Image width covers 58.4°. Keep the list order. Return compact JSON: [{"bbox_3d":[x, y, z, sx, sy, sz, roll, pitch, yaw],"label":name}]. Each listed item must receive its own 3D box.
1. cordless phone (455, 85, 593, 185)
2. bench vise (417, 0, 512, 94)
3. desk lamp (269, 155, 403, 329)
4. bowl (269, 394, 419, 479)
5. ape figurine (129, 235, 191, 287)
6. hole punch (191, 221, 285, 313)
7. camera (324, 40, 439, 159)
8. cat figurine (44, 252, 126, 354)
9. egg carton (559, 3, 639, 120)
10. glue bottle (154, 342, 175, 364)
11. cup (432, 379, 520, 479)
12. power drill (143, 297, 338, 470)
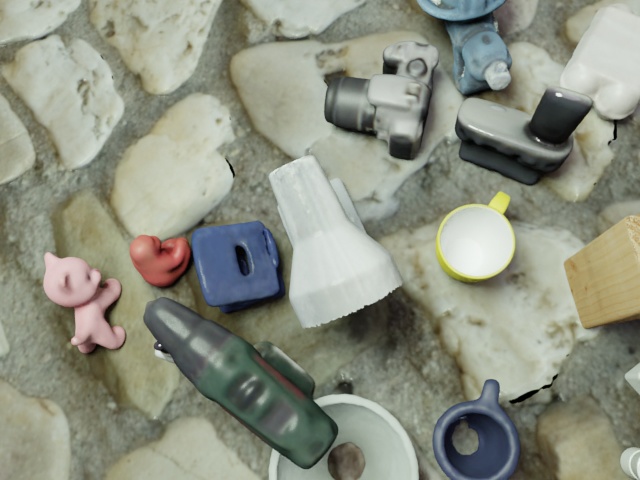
[{"bbox_3d":[0.241,-0.150,0.687,0.147,0.185,0.094,19,79,11],"label":"cordless phone"},{"bbox_3d":[0.202,-0.301,0.711,0.121,0.220,0.207,-34,75,-2],"label":"bench vise"},{"bbox_3d":[0.006,0.002,0.662,0.118,0.214,0.203,-24,74,1],"label":"desk lamp"},{"bbox_3d":[0.029,0.265,0.666,0.167,0.075,0.167,-2,76,7],"label":"bowl"},{"bbox_3d":[-0.216,0.019,0.748,0.077,0.092,0.076,14,78,10],"label":"ape figurine"},{"bbox_3d":[-0.103,0.029,0.732,0.101,0.091,0.108,-17,75,3],"label":"hole punch"},{"bbox_3d":[0.080,-0.196,0.761,0.136,0.101,0.143,11,78,10],"label":"camera"},{"bbox_3d":[-0.308,0.077,0.731,0.067,0.118,0.128,-14,75,4],"label":"cat figurine"},{"bbox_3d":[0.387,-0.233,0.750,0.107,0.069,0.150,29,81,13],"label":"egg carton"},{"bbox_3d":[-0.156,0.128,0.671,0.078,0.173,0.037,3,76,8],"label":"glue bottle"},{"bbox_3d":[0.175,0.215,0.650,0.091,0.095,0.118,16,79,11],"label":"cup"},{"bbox_3d":[-0.077,0.155,0.637,0.229,0.208,0.076,37,83,14],"label":"power drill"}]
